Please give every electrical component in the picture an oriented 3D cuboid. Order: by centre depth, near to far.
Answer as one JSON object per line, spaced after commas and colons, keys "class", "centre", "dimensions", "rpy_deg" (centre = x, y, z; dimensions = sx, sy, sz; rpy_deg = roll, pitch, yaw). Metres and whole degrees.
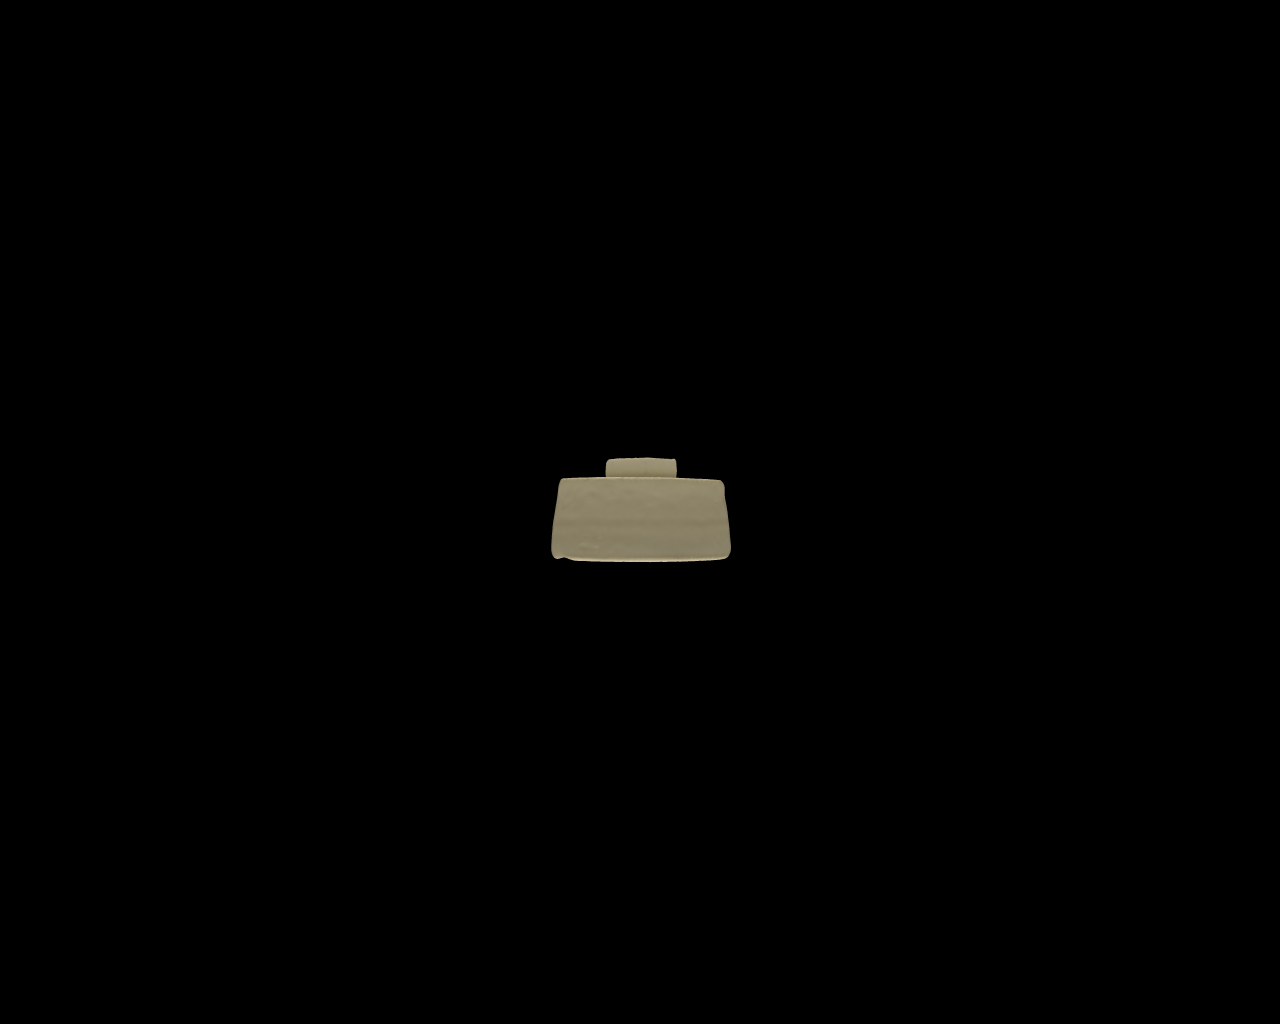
{"class": "electrical component", "centre": [0.001, -0.003, 0.650], "dimensions": [0.108, 0.060, 0.108], "rpy_deg": [0, 0, 0]}
